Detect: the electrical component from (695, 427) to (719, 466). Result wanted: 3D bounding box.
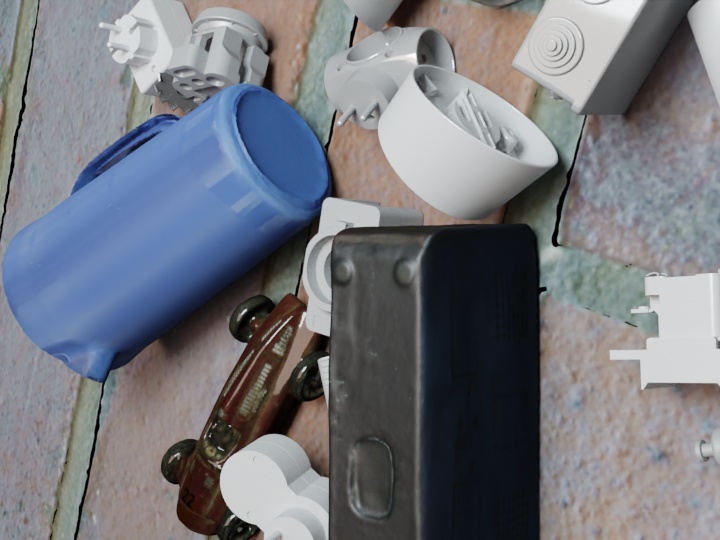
[{"bbox_3d":[0.211,0.088,0.550,0.078,0.040,0.040,-17,79,39],"label":"electrical component"}]

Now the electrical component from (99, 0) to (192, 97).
[{"bbox_3d":[-0.169,-0.177,0.839,0.047,0.077,0.065,-38,67,32],"label":"electrical component"}]

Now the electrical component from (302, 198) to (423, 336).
[{"bbox_3d":[0.000,0.000,0.713,0.050,0.056,0.089,14,99,38],"label":"electrical component"}]

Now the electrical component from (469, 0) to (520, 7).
[{"bbox_3d":[0.101,-0.202,0.632,0.095,0.054,0.059,-15,81,38],"label":"electrical component"}]

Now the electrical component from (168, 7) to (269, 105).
[{"bbox_3d":[-0.099,-0.154,0.787,0.058,0.078,0.057,-4,66,39],"label":"electrical component"}]

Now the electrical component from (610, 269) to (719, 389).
[{"bbox_3d":[0.180,0.032,0.576,0.081,0.042,0.063,-4,86,39],"label":"electrical component"}]

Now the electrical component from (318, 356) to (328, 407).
[{"bbox_3d":[-0.001,0.085,0.722,0.043,0.043,0.081,-21,77,38],"label":"electrical component"}]

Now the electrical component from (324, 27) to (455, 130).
[{"bbox_3d":[0.011,-0.118,0.694,0.077,0.079,0.044,-7,126,39],"label":"electrical component"}]

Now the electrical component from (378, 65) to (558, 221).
[{"bbox_3d":[0.062,-0.079,0.637,0.064,0.099,0.099,-46,63,36],"label":"electrical component"}]

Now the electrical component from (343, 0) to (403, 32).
[{"bbox_3d":[-0.002,-0.211,0.691,0.064,0.099,0.099,-44,64,24],"label":"electrical component"}]

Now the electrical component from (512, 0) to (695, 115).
[{"bbox_3d":[0.133,-0.133,0.578,0.048,0.100,0.099,37,113,20],"label":"electrical component"}]

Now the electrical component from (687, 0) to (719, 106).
[{"bbox_3d":[0.203,-0.103,0.555,0.043,0.043,0.081,-25,75,37],"label":"electrical component"}]

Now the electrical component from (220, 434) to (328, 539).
[{"bbox_3d":[-0.039,0.173,0.708,0.138,0.074,0.052,42,113,11],"label":"electrical component"}]
